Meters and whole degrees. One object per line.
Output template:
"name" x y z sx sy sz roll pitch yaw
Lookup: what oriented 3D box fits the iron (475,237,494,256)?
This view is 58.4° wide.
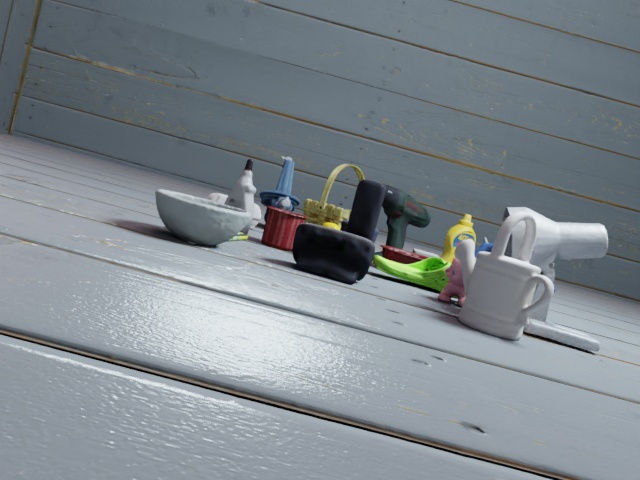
"iron" 0.524 0.078 1.658 0.119 0.141 0.257 13 5 -22

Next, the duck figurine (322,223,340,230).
"duck figurine" 0.011 0.004 1.205 0.104 0.086 0.078 19 6 41

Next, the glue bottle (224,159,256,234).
"glue bottle" -0.179 -0.101 1.315 0.077 0.173 0.037 18 5 31

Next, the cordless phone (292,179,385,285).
"cordless phone" 0.035 -0.026 1.022 0.147 0.185 0.094 15 5 -1

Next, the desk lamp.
"desk lamp" 0.398 0.060 0.998 0.203 0.213 0.118 16 5 8

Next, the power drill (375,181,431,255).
"power drill" 0.197 -0.039 1.568 0.230 0.208 0.075 12 5 -34

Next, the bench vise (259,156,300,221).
"bench vise" -0.097 -0.132 1.662 0.122 0.220 0.206 12 5 -31

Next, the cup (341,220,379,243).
"cup" 0.089 0.008 1.361 0.091 0.095 0.118 17 5 21

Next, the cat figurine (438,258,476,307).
"cat figurine" 0.276 0.067 1.109 0.067 0.118 0.128 16 5 14

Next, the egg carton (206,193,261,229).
"egg carton" -0.232 -0.078 1.515 0.151 0.069 0.107 14 5 -20

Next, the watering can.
"watering can" 0.285 0.047 0.903 0.172 0.194 0.101 18 5 28

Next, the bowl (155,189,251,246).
"bowl" -0.209 -0.033 0.998 0.167 0.075 0.167 15 5 -1

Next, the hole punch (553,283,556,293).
"hole punch" 0.393 0.113 1.105 0.101 0.091 0.109 16 5 15
